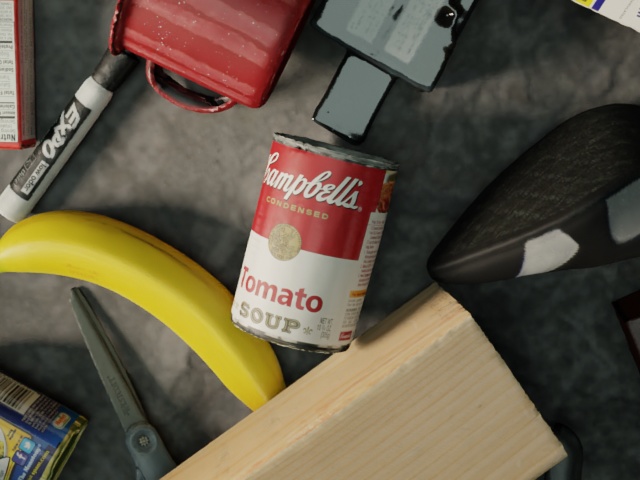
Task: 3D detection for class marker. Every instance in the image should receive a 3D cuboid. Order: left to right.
[{"bbox_3d":[-0.139,-0.061,0.591,0.020,0.020,0.121,39,101,-1],"label":"marker"}]

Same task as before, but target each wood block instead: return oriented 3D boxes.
[{"bbox_3d":[0.009,0.123,0.551,0.206,0.090,0.091,-36,100,1],"label":"wood block"}]

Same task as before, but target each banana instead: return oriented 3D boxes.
[{"bbox_3d":[-0.097,0.032,0.596,0.198,0.037,0.070,25,115,1],"label":"banana"}]

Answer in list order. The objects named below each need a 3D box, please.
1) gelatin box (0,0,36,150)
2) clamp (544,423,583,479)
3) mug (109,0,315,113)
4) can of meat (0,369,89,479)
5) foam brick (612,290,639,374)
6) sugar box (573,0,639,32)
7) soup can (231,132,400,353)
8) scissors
[{"bbox_3d":[-0.196,-0.095,0.587,0.073,0.030,0.089,1,100,5],"label":"gelatin box"},{"bbox_3d":[0.097,0.223,0.580,0.165,0.036,0.210,-23,80,18],"label":"clamp"},{"bbox_3d":[-0.053,-0.111,0.545,0.081,0.093,0.117,25,132,-4],"label":"mug"},{"bbox_3d":[-0.193,0.125,0.611,0.084,0.057,0.102,30,102,-2],"label":"can of meat"},{"bbox_3d":[0.194,0.062,0.560,0.053,0.051,0.078,-24,96,10],"label":"foam brick"},{"bbox_3d":[0.108,-0.170,0.509,0.176,0.048,0.093,23,60,4],"label":"sugar box"},{"bbox_3d":[-0.004,0.001,0.559,0.068,0.068,0.102,15,98,3],"label":"soup can"},{"bbox_3d":[-0.112,0.133,0.608,0.096,0.016,0.202,-41,94,-18],"label":"scissors"}]
